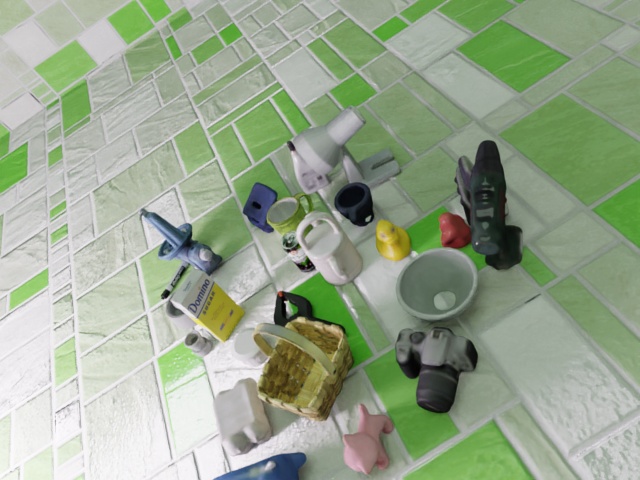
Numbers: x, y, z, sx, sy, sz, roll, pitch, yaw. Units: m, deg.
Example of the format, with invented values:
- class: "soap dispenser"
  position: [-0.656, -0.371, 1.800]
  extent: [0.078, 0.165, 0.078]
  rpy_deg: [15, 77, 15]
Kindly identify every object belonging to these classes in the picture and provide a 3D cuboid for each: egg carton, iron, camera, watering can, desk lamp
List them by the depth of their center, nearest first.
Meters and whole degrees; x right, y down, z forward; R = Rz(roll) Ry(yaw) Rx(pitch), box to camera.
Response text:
- class: "iron"
  position: [-0.151, 0.456, 1.032]
  extent: [0.258, 0.142, 0.118]
  rpy_deg: [-24, 45, 12]
- class: "camera"
  position: [0.199, 0.233, 1.039]
  extent: [0.142, 0.101, 0.137]
  rpy_deg: [0, 54, 31]
- class: "egg carton"
  position: [-0.160, 0.360, 1.170]
  extent: [0.107, 0.070, 0.150]
  rpy_deg: [-32, 44, 3]
- class: "watering can"
  position: [0.010, 0.006, 1.277]
  extent: [0.101, 0.195, 0.172]
  rpy_deg: [-45, 45, -10]
- class: "desk lamp"
  position: [0.064, -0.221, 1.422]
  extent: [0.203, 0.214, 0.117]
  rpy_deg: [-28, 45, 8]

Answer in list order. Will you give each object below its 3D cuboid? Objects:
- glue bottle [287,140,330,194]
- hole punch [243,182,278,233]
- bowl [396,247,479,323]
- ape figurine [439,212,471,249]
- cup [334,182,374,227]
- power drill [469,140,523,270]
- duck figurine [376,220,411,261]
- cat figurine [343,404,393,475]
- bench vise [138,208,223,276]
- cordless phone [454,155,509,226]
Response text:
- class: "glue bottle"
  position: [-0.041, -0.196, 1.493]
  extent: [0.078, 0.174, 0.037]
  rpy_deg: [-26, 45, 9]
- class: "hole punch"
  position: [-0.152, -0.087, 1.526]
  extent: [0.101, 0.091, 0.108]
  rpy_deg: [-49, 46, -13]
- class: "bowl"
  position: [0.240, 0.101, 1.145]
  extent: [0.167, 0.075, 0.167]
  rpy_deg: [-16, 47, 19]
- class: "ape figurine"
  position: [0.280, -0.027, 1.217]
  extent: [0.078, 0.092, 0.075]
  rpy_deg: [-48, 46, -13]
- class: "cup"
  position: [0.092, -0.066, 1.360]
  extent: [0.091, 0.095, 0.117]
  rpy_deg: [-16, 47, 19]
- class: "power drill"
  position: [0.339, -0.049, 1.117]
  extent: [0.075, 0.209, 0.229]
  rpy_deg: [-7, 51, 27]
- class: "duck figurine"
  position: [0.153, -0.012, 1.285]
  extent: [0.077, 0.086, 0.104]
  rpy_deg: [-32, 44, 3]
- class: "cat figurine"
  position: [0.077, 0.352, 1.001]
  extent: [0.067, 0.118, 0.128]
  rpy_deg: [-11, 49, 23]
- class: "bench vise"
  position: [-0.361, -0.008, 1.491]
  extent: [0.206, 0.220, 0.121]
  rpy_deg: [-1, 54, 30]
- class: "cordless phone"
  position: [0.327, -0.131, 1.210]
  extent: [0.094, 0.186, 0.147]
  rpy_deg: [-21, 46, 14]
